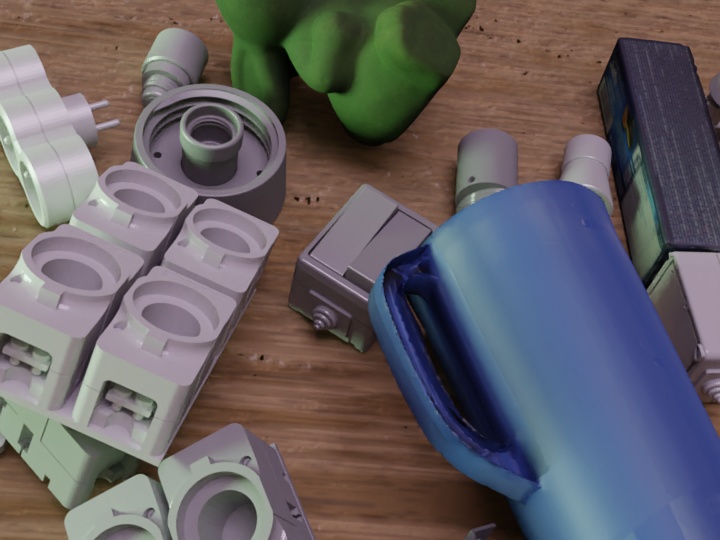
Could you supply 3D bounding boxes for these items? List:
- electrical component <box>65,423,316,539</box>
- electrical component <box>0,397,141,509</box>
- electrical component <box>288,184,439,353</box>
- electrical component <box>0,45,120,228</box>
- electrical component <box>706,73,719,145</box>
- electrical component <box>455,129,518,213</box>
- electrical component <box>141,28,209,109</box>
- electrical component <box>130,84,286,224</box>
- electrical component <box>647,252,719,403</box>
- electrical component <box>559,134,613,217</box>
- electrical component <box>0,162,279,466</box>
[{"bbox_3d":[-0.063,0.180,0.513,0.105,0.060,0.186,-29,61,4],"label":"electrical component"},{"bbox_3d":[-0.160,0.074,0.589,0.089,0.055,0.050,43,38,19],"label":"electrical component"},{"bbox_3d":[0.000,0.000,0.680,0.062,0.061,0.096,32,55,12],"label":"electrical component"},{"bbox_3d":[-0.198,-0.095,0.713,0.074,0.052,0.138,-21,61,-24],"label":"electrical component"},{"bbox_3d":[0.286,-0.124,0.830,0.066,0.055,0.048,27,54,8],"label":"electrical component"},{"bbox_3d":[0.088,-0.054,0.748,0.043,0.043,0.081,10,54,-5],"label":"electrical component"},{"bbox_3d":[-0.136,-0.136,0.763,0.040,0.040,0.078,16,54,0],"label":"electrical component"},{"bbox_3d":[-0.100,-0.076,0.715,0.108,0.060,0.108,6,54,-8],"label":"electrical component"},{"bbox_3d":[0.229,0.043,0.696,0.061,0.061,0.096,1,55,-11],"label":"electrical component"},{"bbox_3d":[0.162,-0.066,0.774,0.044,0.044,0.065,17,49,0],"label":"electrical component"},{"bbox_3d":[-0.120,0.010,0.595,0.105,0.060,0.186,25,28,-2],"label":"electrical component"}]
